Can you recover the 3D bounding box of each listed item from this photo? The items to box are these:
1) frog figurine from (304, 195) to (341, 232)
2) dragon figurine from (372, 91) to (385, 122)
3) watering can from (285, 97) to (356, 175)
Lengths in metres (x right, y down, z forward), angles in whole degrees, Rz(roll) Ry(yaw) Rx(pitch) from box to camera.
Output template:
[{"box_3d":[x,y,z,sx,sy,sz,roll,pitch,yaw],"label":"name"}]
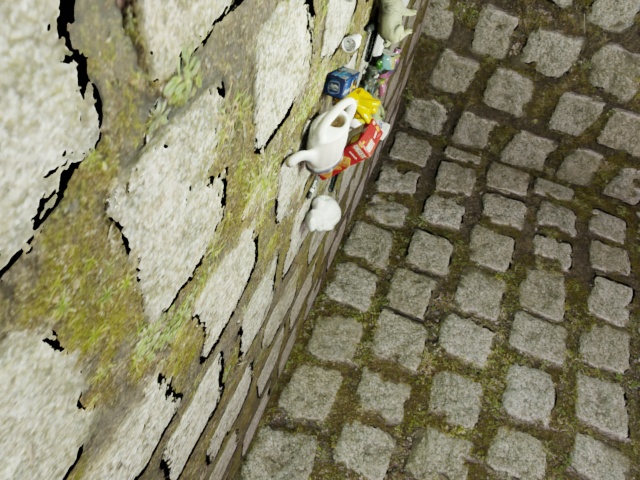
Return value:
[{"box_3d":[0.006,-0.098,1.954,0.161,0.122,0.136,-30,108,-64],"label":"frog figurine"},{"box_3d":[0.243,-0.610,2.325,0.238,0.122,0.419,86,8,-61],"label":"dragon figurine"},{"box_3d":[-0.002,-0.269,1.477,0.354,0.104,0.219,-50,166,-30],"label":"watering can"}]
